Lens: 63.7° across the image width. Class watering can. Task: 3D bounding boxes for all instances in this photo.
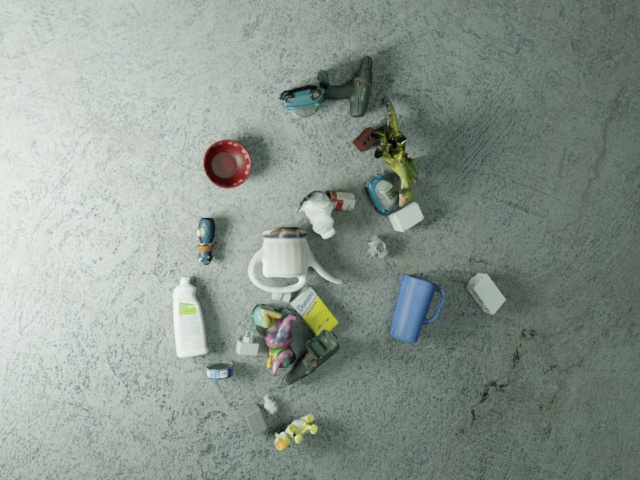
[{"bbox_3d":[-0.079,0.067,1.777,0.348,0.224,0.104,-1,0,-22],"label":"watering can"}]

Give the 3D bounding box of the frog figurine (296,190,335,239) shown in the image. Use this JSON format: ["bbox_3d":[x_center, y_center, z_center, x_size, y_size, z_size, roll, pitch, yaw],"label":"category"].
[{"bbox_3d":[0.005,-0.090,1.791,0.125,0.159,0.135,-48,-1,-43],"label":"frog figurine"}]

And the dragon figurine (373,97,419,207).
[{"bbox_3d":[0.302,-0.318,1.921,0.121,0.419,0.239,-11,-31,27],"label":"dragon figurine"}]
